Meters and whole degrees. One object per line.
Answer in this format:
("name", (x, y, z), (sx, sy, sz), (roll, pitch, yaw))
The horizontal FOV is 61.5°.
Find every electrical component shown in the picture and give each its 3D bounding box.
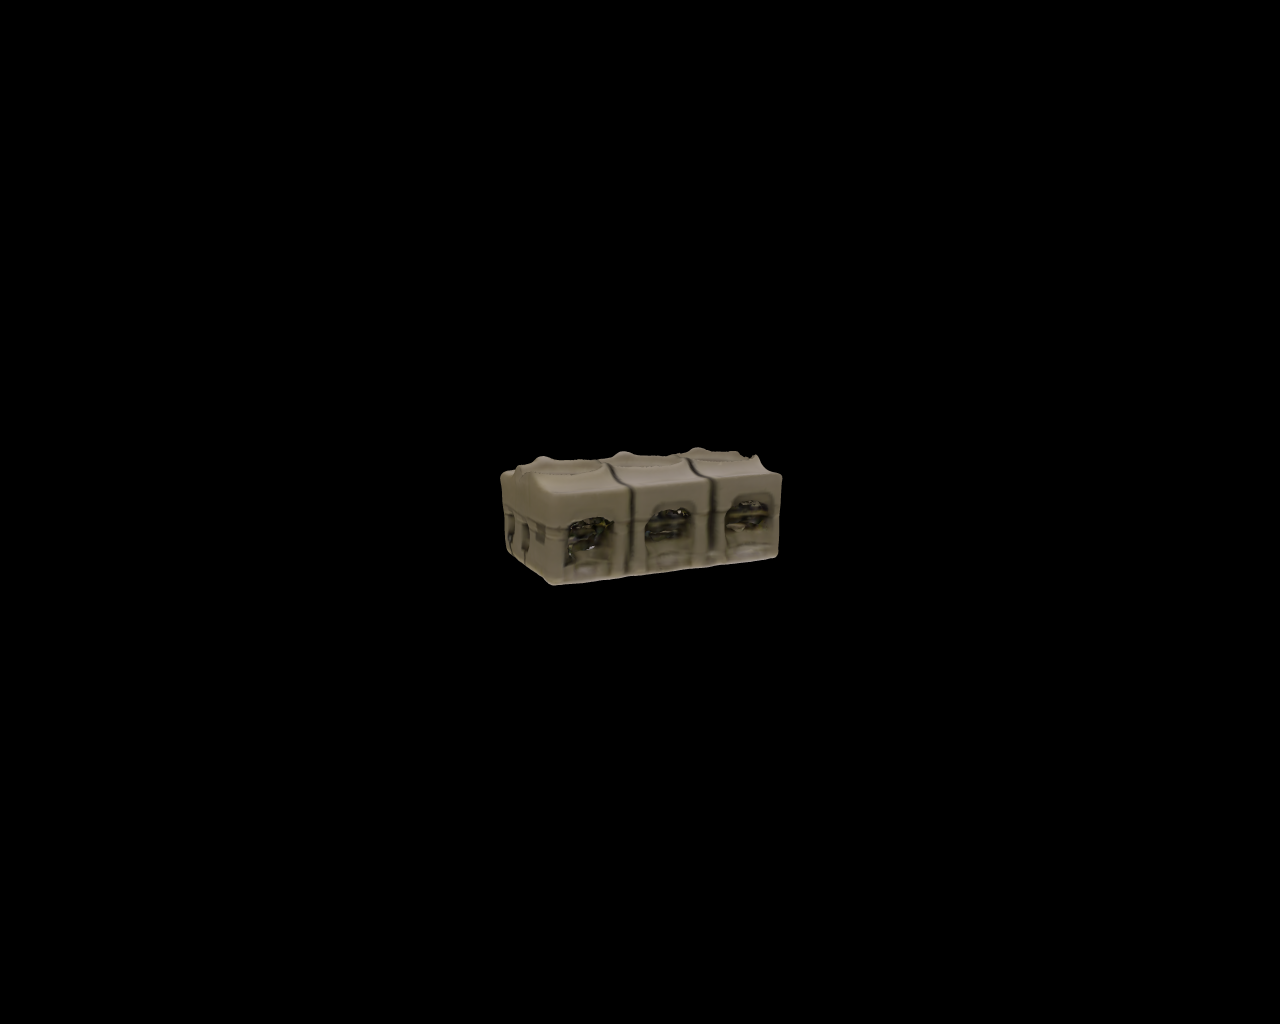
("electrical component", (0.001, -0.003, 0.650), (0.150, 0.061, 0.089), (-5, 12, -24))
